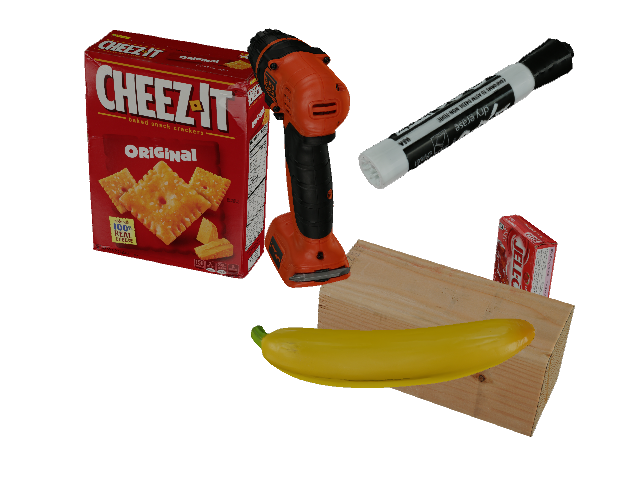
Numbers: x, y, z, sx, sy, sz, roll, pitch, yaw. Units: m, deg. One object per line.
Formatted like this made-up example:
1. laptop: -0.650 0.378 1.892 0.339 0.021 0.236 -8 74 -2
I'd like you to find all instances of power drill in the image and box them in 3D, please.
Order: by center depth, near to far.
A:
1. power drill: -0.021 -0.070 0.872 0.057 0.188 0.184 -9 26 -11

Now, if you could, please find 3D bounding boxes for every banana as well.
1. banana: 0.044 0.071 0.713 0.198 0.037 0.069 0 29 8

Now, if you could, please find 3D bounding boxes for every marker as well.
1. marker: 0.071 -0.061 0.498 0.121 0.020 0.020 -32 11 -17

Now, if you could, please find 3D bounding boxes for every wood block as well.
1. wood block: 0.108 0.084 0.955 0.206 0.091 0.090 18 39 19

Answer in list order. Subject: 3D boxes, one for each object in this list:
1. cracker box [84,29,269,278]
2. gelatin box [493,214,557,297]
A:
1. cracker box: -0.137 -0.079 1.024 0.164 0.214 0.072 12 31 12
2. gelatin box: 0.221 0.026 1.164 0.030 0.089 0.073 -10 30 -20
